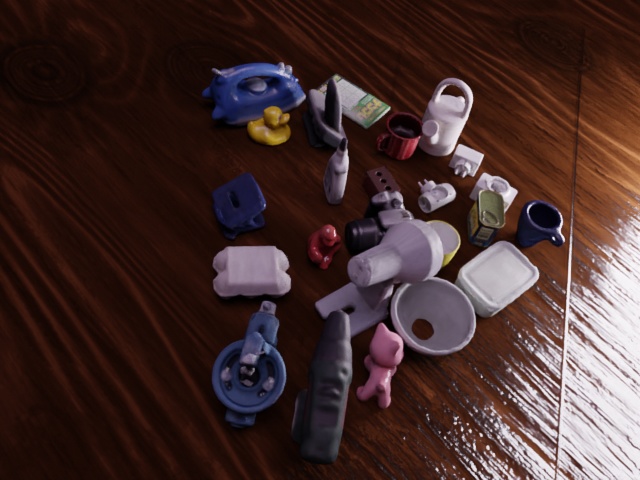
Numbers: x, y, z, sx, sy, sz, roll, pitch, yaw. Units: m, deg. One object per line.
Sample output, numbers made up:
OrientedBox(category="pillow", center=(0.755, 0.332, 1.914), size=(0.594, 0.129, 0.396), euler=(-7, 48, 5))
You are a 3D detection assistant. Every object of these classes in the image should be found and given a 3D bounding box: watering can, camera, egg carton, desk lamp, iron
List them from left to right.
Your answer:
OrientedBox(category="egg carton", center=(-0.134, 0.065, 1.123), size=(0.150, 0.069, 0.107), euler=(-2, 56, -11))
OrientedBox(category="iron", center=(-0.147, -0.373, 1.376), size=(0.259, 0.141, 0.118), euler=(-16, 60, -20))
OrientedBox(category="camera", center=(0.122, -0.033, 1.215), size=(0.137, 0.101, 0.143), euler=(-6, 57, -14))
OrientedBox(category="desk lamp", center=(0.111, 0.072, 1.072), size=(0.204, 0.213, 0.117), euler=(-27, 64, -25))
OrientedBox(category="watering can", center=(0.301, -0.296, 1.368), size=(0.101, 0.194, 0.173), euler=(16, 55, 2))

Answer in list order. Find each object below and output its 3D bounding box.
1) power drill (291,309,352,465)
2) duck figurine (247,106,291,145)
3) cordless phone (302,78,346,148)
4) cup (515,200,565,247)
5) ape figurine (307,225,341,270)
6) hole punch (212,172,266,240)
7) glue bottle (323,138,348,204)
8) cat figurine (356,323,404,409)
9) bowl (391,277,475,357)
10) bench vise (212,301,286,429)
OrientedBox(category="power drill", center=(0.004, 0.255, 0.933), size=(0.075, 0.208, 0.229), euler=(9, 55, -3))
OrientedBox(category="duck figurine", center=(-0.118, -0.277, 1.350), size=(0.105, 0.086, 0.077), euler=(-2, 56, -11))
OrientedBox(category="cordless phone", center=(0.020, -0.321, 1.342), size=(0.094, 0.185, 0.147), euler=(-11, 58, -16))
OrientedBox(category="cup", center=(0.484, -0.018, 1.270), size=(0.092, 0.095, 0.117), euler=(-22, 62, -22))
OrientedBox(category="ape figurine", center=(0.011, 0.004, 1.176), size=(0.078, 0.092, 0.076), euler=(-20, 61, -21))
OrientedBox(category="hole punch", center=(-0.171, -0.072, 1.198), size=(0.101, 0.091, 0.108), euler=(-18, 61, -20))
OrientedBox(category="glue bottle", center=(0.040, -0.157, 1.241), size=(0.037, 0.173, 0.078), euler=(-3, 57, -12))
OrientedBox(category="cat figurine", center=(0.115, 0.222, 1.030), size=(0.067, 0.118, 0.128), euler=(14, 55, 0))
OrientedBox(category="bowl", center=(0.211, 0.159, 1.116), size=(0.167, 0.075, 0.167), euler=(5, 55, -7))
OrientedBox(category="bench vise", center=(-0.119, 0.184, 0.953), size=(0.121, 0.220, 0.207), euler=(-2, 56, -10))
